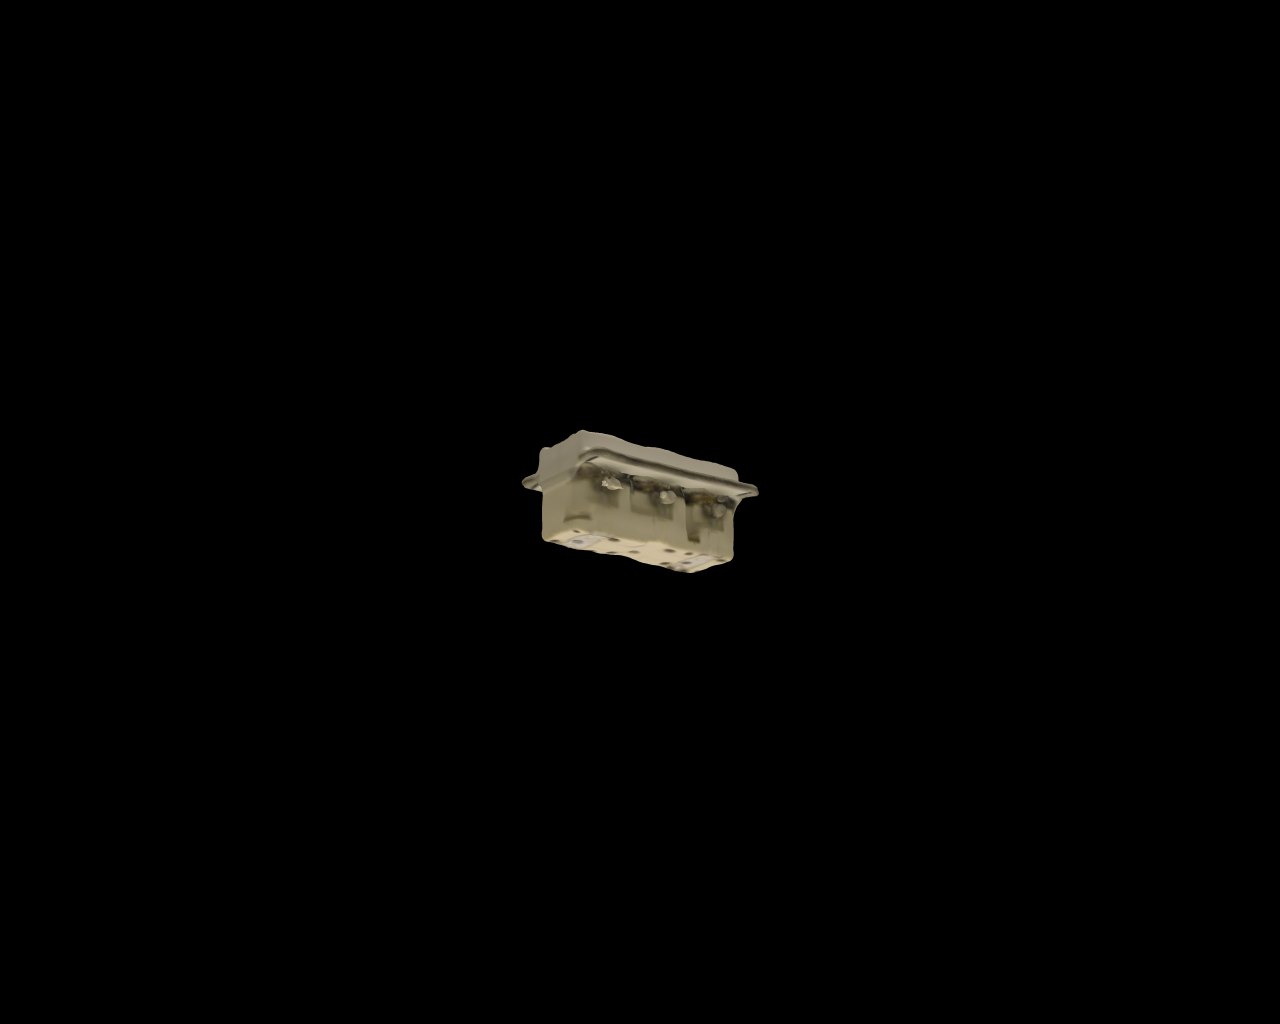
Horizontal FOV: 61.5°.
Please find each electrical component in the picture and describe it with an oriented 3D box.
[{"bbox_3d":[0.001,-0.003,0.650,0.121,0.063,0.078,13,-22,-36],"label":"electrical component"}]
